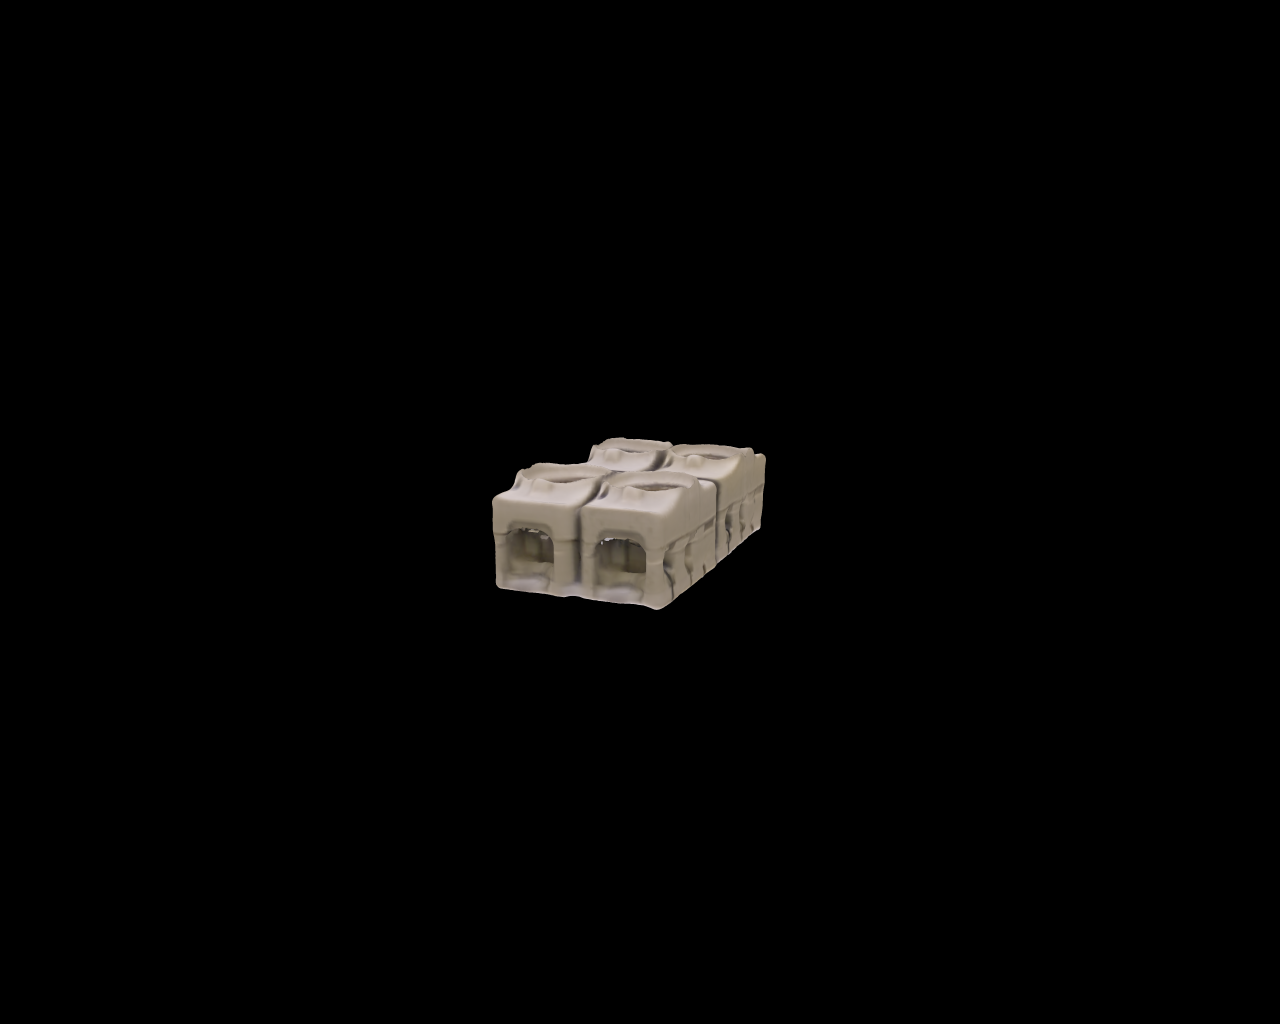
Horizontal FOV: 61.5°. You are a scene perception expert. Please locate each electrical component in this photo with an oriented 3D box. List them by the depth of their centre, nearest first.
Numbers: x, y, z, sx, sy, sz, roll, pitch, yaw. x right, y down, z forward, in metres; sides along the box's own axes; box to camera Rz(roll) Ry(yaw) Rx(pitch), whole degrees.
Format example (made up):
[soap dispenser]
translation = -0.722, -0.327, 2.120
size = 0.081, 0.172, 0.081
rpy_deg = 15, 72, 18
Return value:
[electrical component]
translation = 0.001, -0.003, 0.650
size = 0.105, 0.060, 0.186
rpy_deg = 6, 15, 23
